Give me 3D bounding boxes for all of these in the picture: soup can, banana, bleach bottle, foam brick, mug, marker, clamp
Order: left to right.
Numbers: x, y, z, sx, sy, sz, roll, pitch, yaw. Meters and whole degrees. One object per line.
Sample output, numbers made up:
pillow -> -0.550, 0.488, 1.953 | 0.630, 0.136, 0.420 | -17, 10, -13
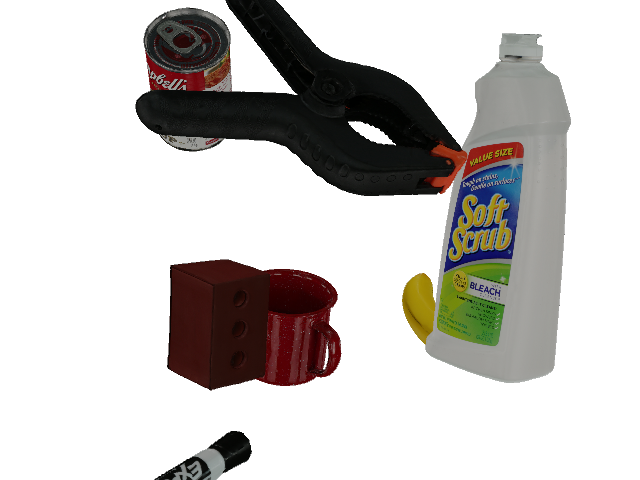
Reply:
marker -> -0.074, 0.126, 0.547 | 0.020, 0.020, 0.120 | 0, 13, 32
soup can -> -0.106, -0.130, 0.872 | 0.068, 0.068, 0.102 | 0, -33, -3
foam brick -> -0.072, 0.057, 0.752 | 0.052, 0.078, 0.051 | -9, 17, -42
mug -> -0.025, 0.088, 1.003 | 0.117, 0.081, 0.093 | 26, 32, 37
clamp -> -0.009, -0.067, 0.567 | 0.171, 0.120, 0.039 | 32, -29, 8
banana -> 0.131, 0.089, 1.205 | 0.069, 0.037, 0.198 | 4, 23, -26
bleach bottle -> 0.135, -0.027, 0.798 | 0.067, 0.251, 0.103 | -8, 16, -38
